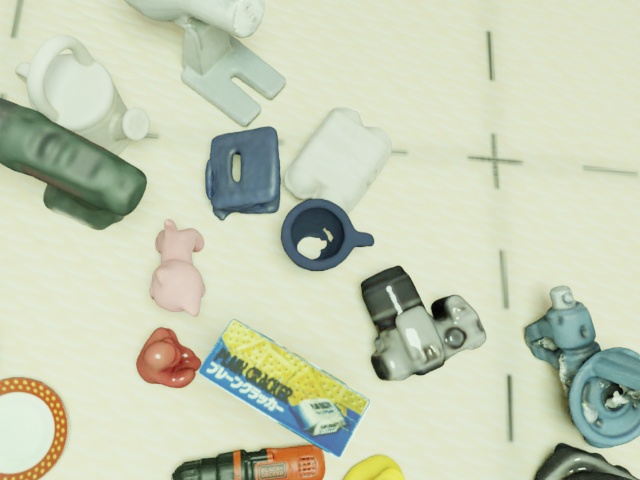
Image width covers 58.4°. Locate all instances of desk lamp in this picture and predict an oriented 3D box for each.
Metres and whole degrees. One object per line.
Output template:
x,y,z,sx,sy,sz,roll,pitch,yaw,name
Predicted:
-0.142,-0.280,0.730,0.203,0.213,0.118,37,76,3,desk lamp

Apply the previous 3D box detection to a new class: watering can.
-0.291,-0.174,0.699,0.173,0.194,0.101,6,76,-5,watering can

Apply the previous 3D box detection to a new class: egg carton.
0.027,-0.105,0.783,0.107,0.069,0.150,33,76,2,egg carton

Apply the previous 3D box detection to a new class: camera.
0.122,0.097,0.731,0.143,0.100,0.137,-22,80,-11,camera

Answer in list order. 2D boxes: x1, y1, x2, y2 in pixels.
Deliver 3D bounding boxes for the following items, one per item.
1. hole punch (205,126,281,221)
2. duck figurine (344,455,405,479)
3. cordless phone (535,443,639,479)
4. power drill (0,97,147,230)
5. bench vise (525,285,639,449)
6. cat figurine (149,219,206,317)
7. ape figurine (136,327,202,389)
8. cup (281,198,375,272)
-0.101,-0.088,0.754,0.101,0.091,0.109,-1,77,-6,hole punch
0.065,0.312,0.683,0.077,0.086,0.105,38,76,3,duck figurine
0.351,0.309,0.664,0.147,0.185,0.094,25,76,0,cordless phone
-0.308,-0.084,0.670,0.229,0.208,0.076,23,76,0,power drill
0.334,0.158,0.679,0.121,0.219,0.207,-39,84,-13,bench vise
-0.177,0.036,0.703,0.067,0.117,0.128,-7,78,-7,cat figurine
-0.187,0.143,0.691,0.076,0.092,0.078,-10,78,-8,ape figurine
0.007,0.003,0.743,0.118,0.095,0.092,4,77,-5,cup
